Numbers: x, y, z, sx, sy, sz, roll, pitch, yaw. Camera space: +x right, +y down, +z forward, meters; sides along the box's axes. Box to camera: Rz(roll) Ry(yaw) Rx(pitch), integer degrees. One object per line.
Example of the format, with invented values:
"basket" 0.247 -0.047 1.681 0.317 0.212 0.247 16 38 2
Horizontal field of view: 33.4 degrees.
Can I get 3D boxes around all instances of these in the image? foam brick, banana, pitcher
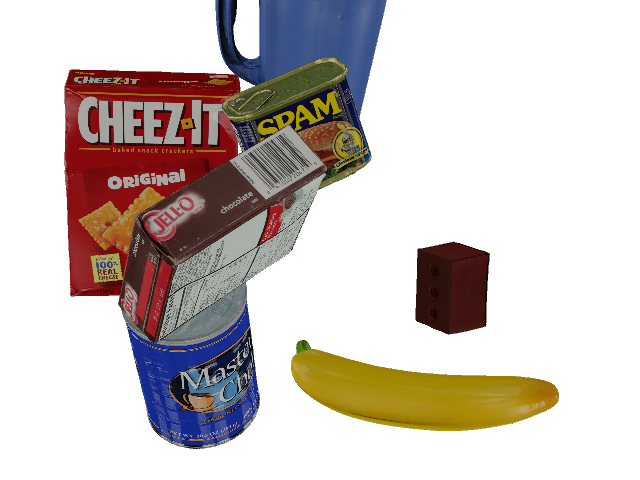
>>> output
"foam brick" 0.129 0.046 1.052 0.051 0.078 0.053 -12 20 -34
"banana" 0.056 0.097 0.717 0.198 0.037 0.069 9 35 26
"pitcher" -0.015 -0.200 1.099 0.149 0.243 0.144 30 51 19

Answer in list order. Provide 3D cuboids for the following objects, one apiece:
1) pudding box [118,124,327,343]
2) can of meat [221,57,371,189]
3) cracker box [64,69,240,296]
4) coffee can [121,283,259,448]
"pudding box" -0.055 -0.003 0.590 0.113 0.039 0.090 -33 -18 -32
"can of meat" -0.017 -0.086 0.855 0.102 0.084 0.057 -24 28 -7
"cracker box" -0.163 -0.053 1.040 0.164 0.214 0.072 0 22 -8
"coffee can" -0.108 0.094 0.910 0.103 0.140 0.103 -2 43 1
